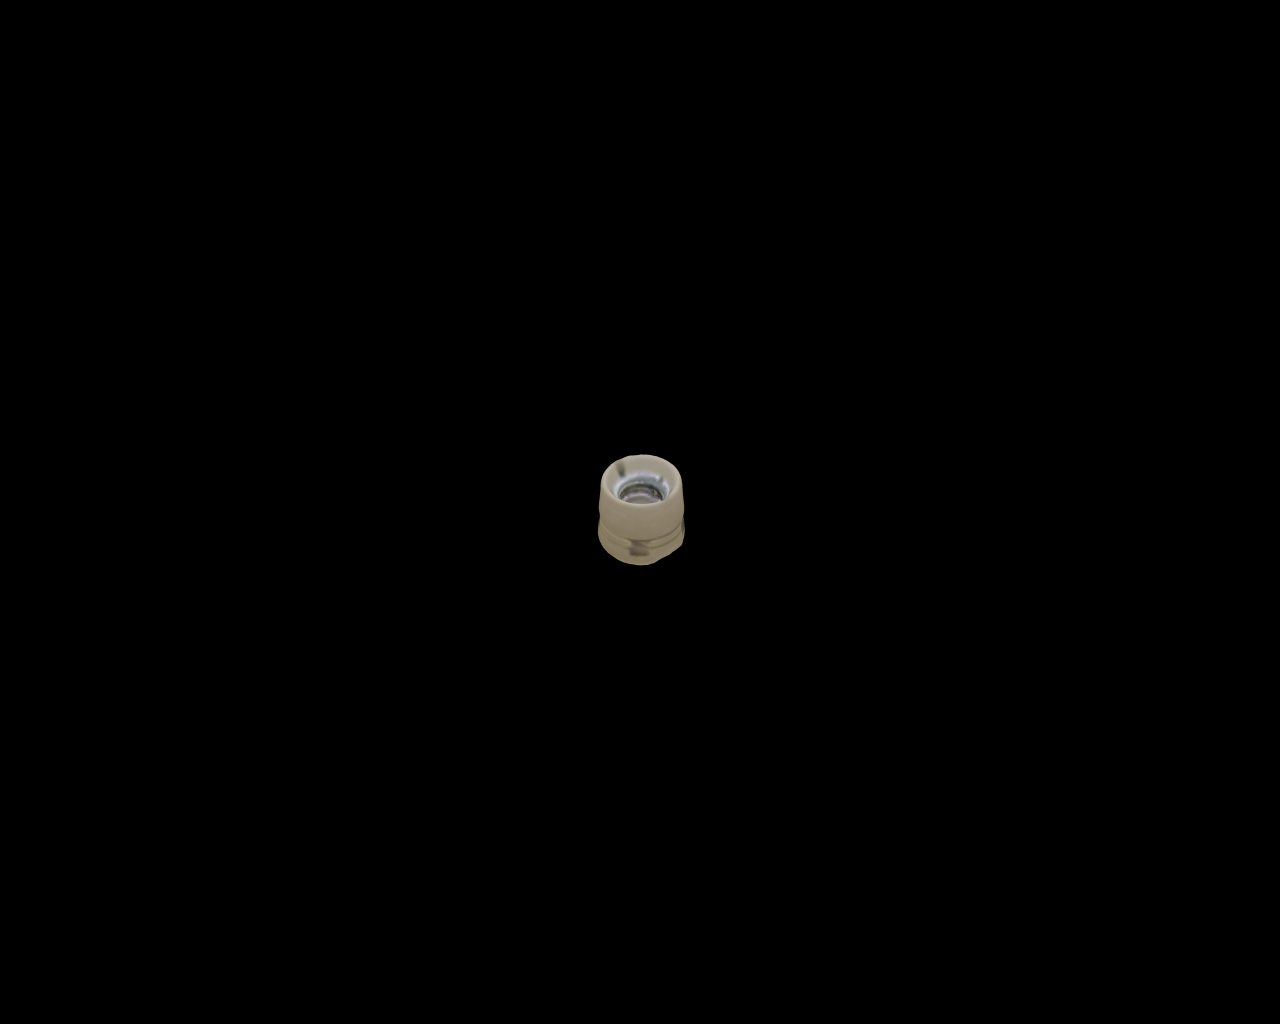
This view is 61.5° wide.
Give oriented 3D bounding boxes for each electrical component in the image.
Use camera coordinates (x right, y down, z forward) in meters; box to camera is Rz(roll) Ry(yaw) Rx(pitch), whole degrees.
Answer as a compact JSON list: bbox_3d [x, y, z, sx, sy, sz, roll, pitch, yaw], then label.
[{"bbox_3d":[0.001,-0.003,0.650,0.055,0.047,0.055,0,43,0],"label":"electrical component"}]
